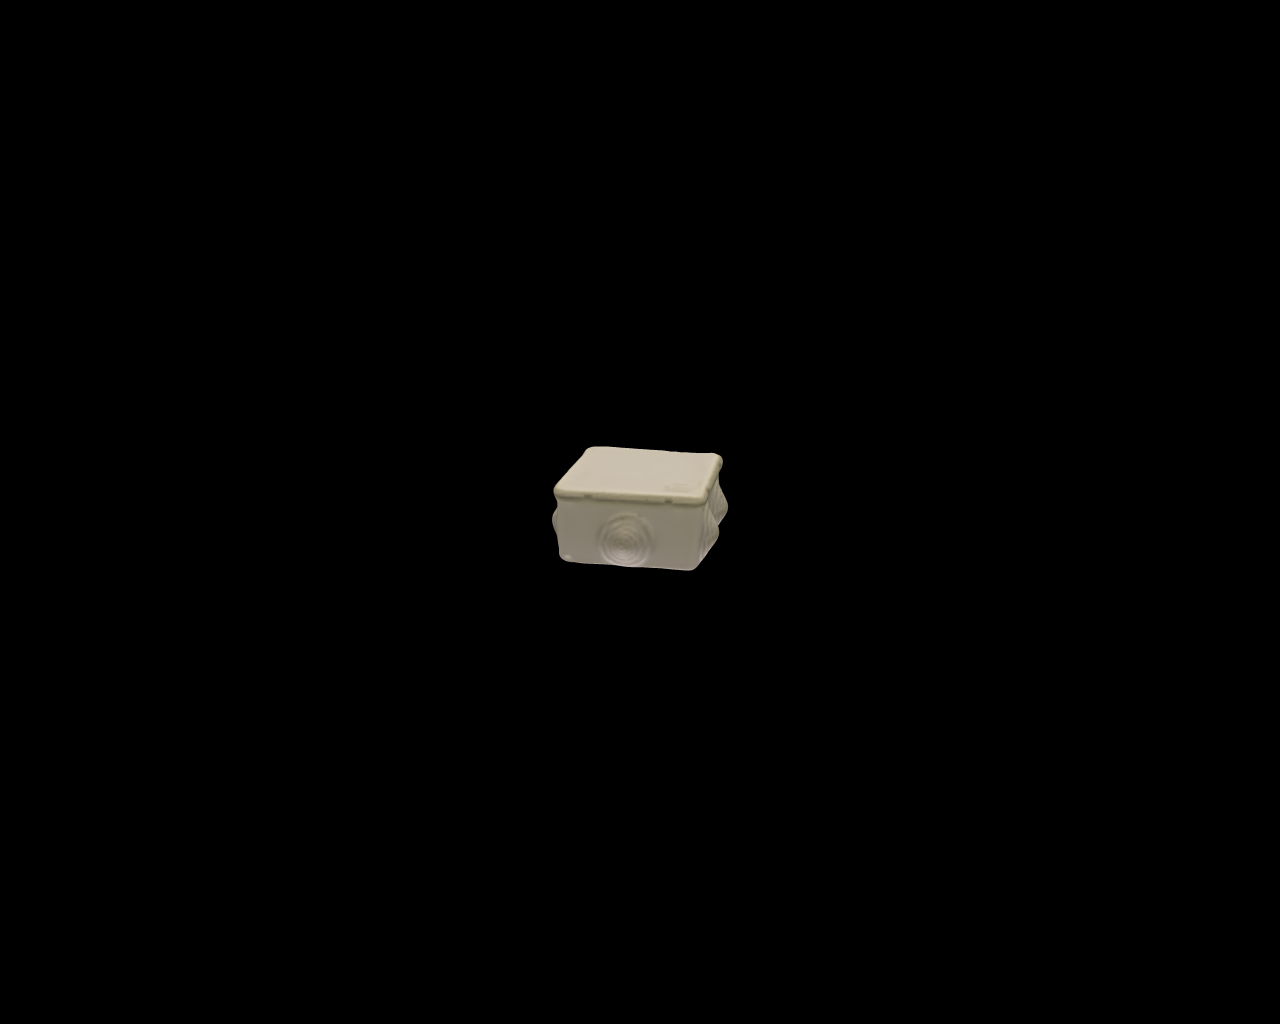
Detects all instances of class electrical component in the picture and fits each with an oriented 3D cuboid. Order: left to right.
[{"bbox_3d":[0.001,-0.003,0.650,0.100,0.048,0.100,4,21,11],"label":"electrical component"}]
